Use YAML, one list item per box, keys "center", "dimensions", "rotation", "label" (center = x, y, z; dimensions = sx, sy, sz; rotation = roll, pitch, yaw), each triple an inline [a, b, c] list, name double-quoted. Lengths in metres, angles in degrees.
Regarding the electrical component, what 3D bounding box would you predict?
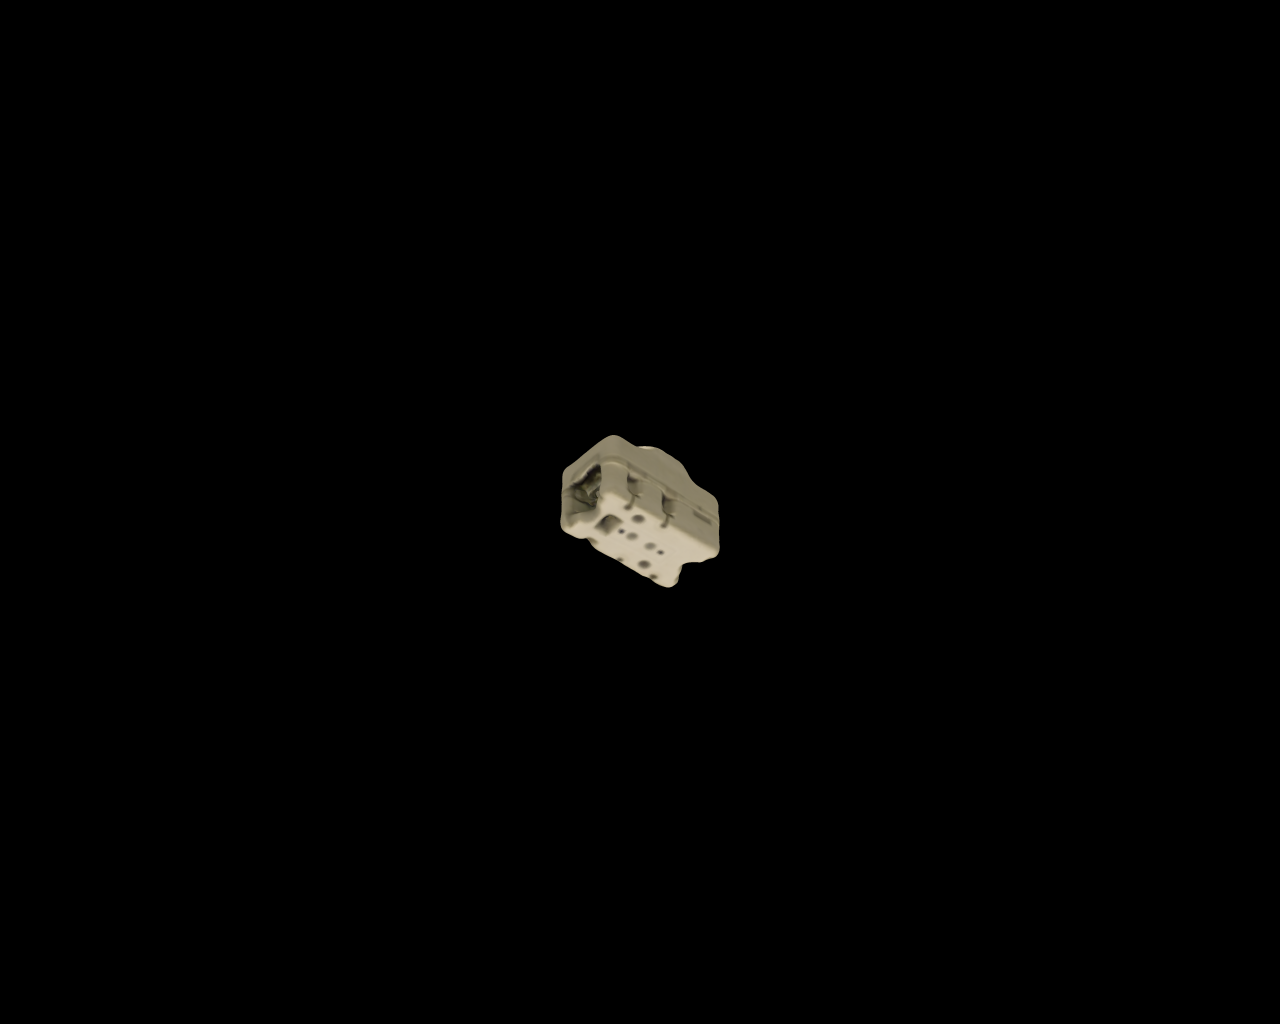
- center: [0.001, -0.003, 0.650]
  dimensions: [0.089, 0.056, 0.050]
  rotation: [31, -50, -30]
  label: "electrical component"
